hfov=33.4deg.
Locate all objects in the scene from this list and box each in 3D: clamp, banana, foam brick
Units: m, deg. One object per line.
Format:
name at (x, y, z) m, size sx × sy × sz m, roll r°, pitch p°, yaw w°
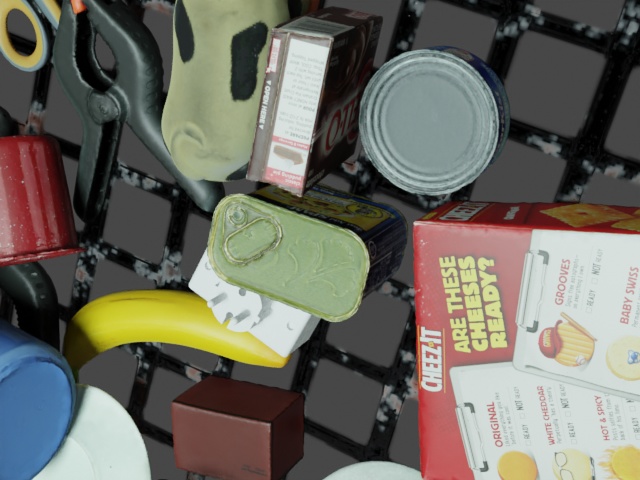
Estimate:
clamp at (-0.142, -0.086, 0.722) m, size 0.120 × 0.039 × 0.171 m, roll -15°, pitch 104°, yaw 23°
banana at (-0.114, 0.065, 0.759) m, size 0.198 × 0.037 × 0.069 m, roll -8°, pitch 122°, yaw 29°
clamp at (-0.262, 0.021, 0.813) m, size 0.165 × 0.036 × 0.210 m, roll -20°, pitch 92°, yaw 30°
foam brick at (-0.056, 0.133, 0.741) m, size 0.078 × 0.051 × 0.053 m, roll 8°, pitch 109°, yaw 23°

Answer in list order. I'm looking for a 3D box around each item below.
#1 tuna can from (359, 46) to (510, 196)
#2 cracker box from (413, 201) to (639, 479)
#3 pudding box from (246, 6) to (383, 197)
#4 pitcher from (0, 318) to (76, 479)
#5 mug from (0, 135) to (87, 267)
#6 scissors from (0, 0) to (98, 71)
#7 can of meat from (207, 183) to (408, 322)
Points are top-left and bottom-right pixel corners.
tuna can at (0.068, -0.071, 0.633) m, size 0.086 × 0.033 × 0.086 m, roll 7°, pitch 107°, yaw 23°
cracker box at (0.166, 0.065, 0.606) m, size 0.214 × 0.072 × 0.164 m, roll 4°, pitch 105°, yaw 25°
pudding box at (-0.001, -0.084, 0.617) m, size 0.039 × 0.113 × 0.090 m, roll 16°, pitch 111°, yaw 15°
pitcher at (-0.292, 0.078, 0.744) m, size 0.243 × 0.149 × 0.145 m, roll 18°, pitch 79°, yaw 30°
mug at (-0.223, -0.023, 0.730) m, size 0.117 × 0.093 × 0.081 m, roll -10°, pitch 90°, yaw 20°
scissors at (-0.233, -0.202, 0.748) m, size 0.202 × 0.016 × 0.096 m, roll 45°, pitch 118°, yaw 8°
can of meat at (-0.004, 0.001, 0.658) m, size 0.102 × 0.083 × 0.057 m, roll 19°, pitch 110°, yaw 18°
